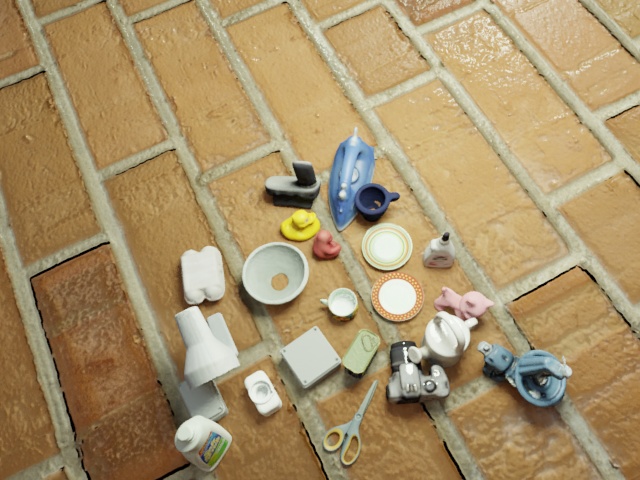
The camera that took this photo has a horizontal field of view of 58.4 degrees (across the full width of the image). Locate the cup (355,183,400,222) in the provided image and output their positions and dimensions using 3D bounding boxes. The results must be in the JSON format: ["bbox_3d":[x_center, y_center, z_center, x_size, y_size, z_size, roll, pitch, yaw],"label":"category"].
[{"bbox_3d":[0.150,-0.092,1.501,0.117,0.095,0.091,-11,65,-1],"label":"cup"}]

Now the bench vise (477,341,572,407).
[{"bbox_3d":[0.444,0.288,1.240,0.207,0.220,0.121,11,67,9],"label":"bench vise"}]

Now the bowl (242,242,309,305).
[{"bbox_3d":[-0.108,0.094,1.446,0.167,0.075,0.167,-1,66,3],"label":"bowl"}]

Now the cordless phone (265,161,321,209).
[{"bbox_3d":[-0.075,-0.165,1.500,0.147,0.185,0.094,2,66,5],"label":"cordless phone"}]

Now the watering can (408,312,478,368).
[{"bbox_3d":[0.281,0.225,1.294,0.100,0.194,0.173,35,73,18],"label":"watering can"}]

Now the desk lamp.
[{"bbox_3d":[-0.262,0.247,1.312,0.118,0.214,0.203,-26,66,-7],"label":"desk lamp"}]

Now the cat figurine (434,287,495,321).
[{"bbox_3d":[0.343,0.148,1.366,0.127,0.118,0.067,28,71,16],"label":"cat figurine"}]

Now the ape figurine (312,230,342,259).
[{"bbox_3d":[0.013,0.005,1.468,0.076,0.092,0.077,-26,66,-8],"label":"ape figurine"}]

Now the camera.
[{"bbox_3d":[0.217,0.301,1.316,0.143,0.101,0.137,-6,65,1],"label":"camera"}]

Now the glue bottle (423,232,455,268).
[{"bbox_3d":[0.297,0.020,1.397,0.078,0.173,0.037,-1,66,4],"label":"glue bottle"}]

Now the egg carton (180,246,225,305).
[{"bbox_3d":[-0.299,0.090,1.465,0.107,0.069,0.150,-13,66,-2],"label":"egg carton"}]

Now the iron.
[{"bbox_3d":[0.076,-0.165,1.513,0.118,0.141,0.258,9,67,8],"label":"iron"}]

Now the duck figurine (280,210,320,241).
[{"bbox_3d":[-0.054,-0.047,1.500,0.104,0.086,0.077,-10,65,0],"label":"duck figurine"}]
